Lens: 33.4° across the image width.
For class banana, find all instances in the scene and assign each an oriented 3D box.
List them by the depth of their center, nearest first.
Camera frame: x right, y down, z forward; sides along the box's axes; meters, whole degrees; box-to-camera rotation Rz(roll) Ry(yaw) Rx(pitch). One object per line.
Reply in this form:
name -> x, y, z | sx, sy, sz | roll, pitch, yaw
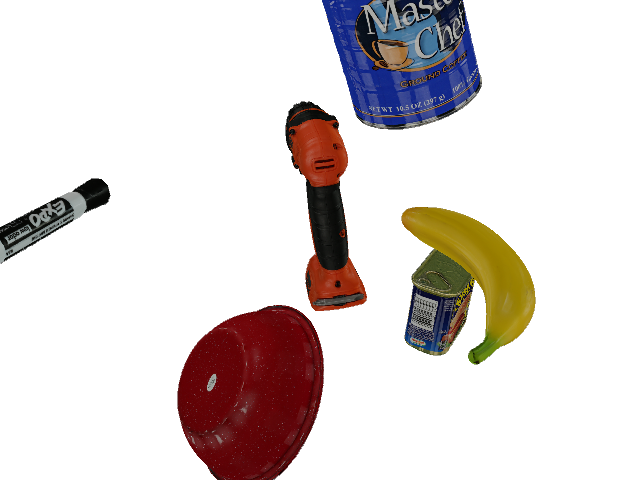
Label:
banana -> 0.119, 0.020, 0.823 | 0.069, 0.037, 0.198 | -7, 32, -9

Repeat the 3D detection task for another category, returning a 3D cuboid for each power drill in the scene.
power drill -> 0.000, -0.038, 1.065 | 0.057, 0.187, 0.184 | -10, 21, -2

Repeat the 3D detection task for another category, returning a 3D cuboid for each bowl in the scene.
bowl -> -0.071, 0.124, 0.892 | 0.055, 0.162, 0.162 | 24, -15, -37

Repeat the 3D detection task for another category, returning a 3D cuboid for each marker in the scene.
marker -> -0.169, -0.012, 0.650 | 0.020, 0.020, 0.120 | 0, 22, 28

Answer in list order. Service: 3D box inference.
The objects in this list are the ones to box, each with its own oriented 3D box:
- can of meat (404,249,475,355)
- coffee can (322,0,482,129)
can of meat -> 0.134, 0.067, 1.187 | 0.057, 0.084, 0.102 | 18, 31, 19
coffee can -> 0.057, -0.169, 0.797 | 0.103, 0.140, 0.103 | -14, 33, 9
